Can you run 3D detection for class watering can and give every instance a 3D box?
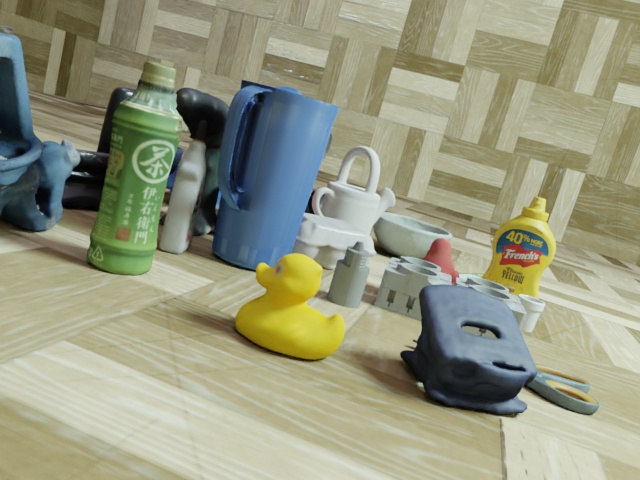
[{"bbox_3d":[0.062,-0.075,1.049,0.100,0.194,0.173,21,12,28],"label":"watering can"}]

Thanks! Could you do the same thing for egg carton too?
[{"bbox_3d":[0.008,0.003,0.906,0.151,0.069,0.107,9,12,-31],"label":"egg carton"}]

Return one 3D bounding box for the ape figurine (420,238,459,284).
[{"bbox_3d":[0.184,0.042,0.899,0.077,0.092,0.076,19,11,17],"label":"ape figurine"}]

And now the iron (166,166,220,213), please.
[{"bbox_3d":[-0.178,-0.128,1.118,0.118,0.141,0.259,20,12,25],"label":"iron"}]

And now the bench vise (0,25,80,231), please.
[{"bbox_3d":[-0.344,-0.119,0.614,0.121,0.220,0.207,15,11,-4],"label":"bench vise"}]

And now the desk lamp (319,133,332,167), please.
[{"bbox_3d":[-0.093,-0.177,1.299,0.202,0.213,0.118,19,11,18],"label":"desk lamp"}]

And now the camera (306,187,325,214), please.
[{"bbox_3d":[0.016,-0.070,1.210,0.137,0.101,0.142,5,15,-44],"label":"camera"}]

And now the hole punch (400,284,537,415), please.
[{"bbox_3d":[0.145,0.101,0.541,0.109,0.091,0.101,13,11,-15],"label":"hole punch"}]

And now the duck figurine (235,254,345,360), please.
[{"bbox_3d":[-0.022,0.057,0.538,0.104,0.086,0.078,18,11,14],"label":"duck figurine"}]

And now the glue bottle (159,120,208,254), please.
[{"bbox_3d":[-0.172,-0.072,0.750,0.037,0.173,0.078,14,11,-8],"label":"glue bottle"}]

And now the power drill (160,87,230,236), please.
[{"bbox_3d":[-0.177,-0.118,0.882,0.075,0.208,0.230,17,11,10],"label":"power drill"}]

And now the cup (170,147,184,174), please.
[{"bbox_3d":[-0.333,-0.146,1.115,0.118,0.095,0.091,11,11,-23],"label":"cup"}]

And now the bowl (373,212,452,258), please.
[{"bbox_3d":[0.177,-0.001,1.158,0.167,0.075,0.167,15,11,-3],"label":"bowl"}]

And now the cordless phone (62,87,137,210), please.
[{"bbox_3d":[-0.335,-0.142,0.843,0.093,0.185,0.148,24,14,39],"label":"cordless phone"}]
